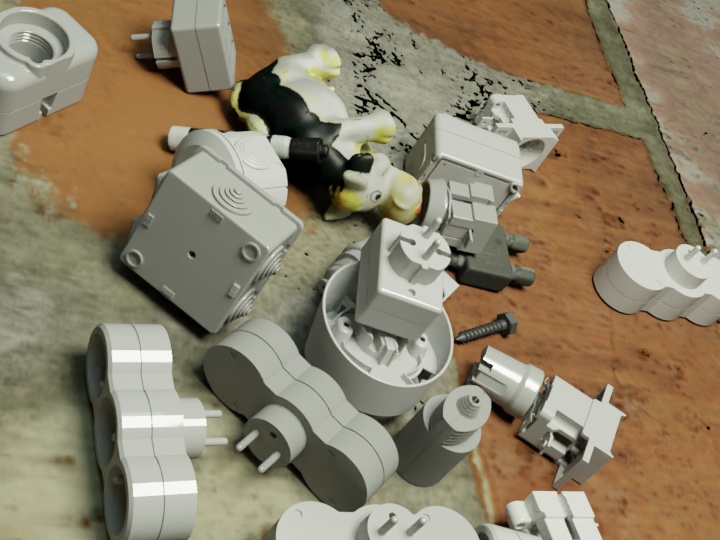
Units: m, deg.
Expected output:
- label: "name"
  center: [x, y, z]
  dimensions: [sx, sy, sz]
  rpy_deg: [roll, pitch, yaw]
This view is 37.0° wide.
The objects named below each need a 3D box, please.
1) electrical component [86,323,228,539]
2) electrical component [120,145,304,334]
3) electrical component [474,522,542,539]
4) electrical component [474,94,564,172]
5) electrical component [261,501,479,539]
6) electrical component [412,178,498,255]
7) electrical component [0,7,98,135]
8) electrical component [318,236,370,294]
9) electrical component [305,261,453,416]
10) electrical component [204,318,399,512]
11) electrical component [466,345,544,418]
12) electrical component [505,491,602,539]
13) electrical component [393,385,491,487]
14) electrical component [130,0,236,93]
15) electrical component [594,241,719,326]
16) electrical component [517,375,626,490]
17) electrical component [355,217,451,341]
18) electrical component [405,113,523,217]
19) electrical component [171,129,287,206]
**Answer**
- label: "electrical component"
  center: [-0.115, 0.094, 0.638]
  dimensions: [0.074, 0.052, 0.138]
  rpy_deg: [3, 53, -29]
- label: "electrical component"
  center: [-0.100, -0.018, 0.710]
  dimensions: [0.100, 0.099, 0.048]
  rpy_deg: [38, 31, 3]
- label: "electrical component"
  center: [0.105, 0.228, 0.659]
  dimensions: [0.074, 0.052, 0.138]
  rpy_deg: [18, 47, -17]
- label: "electrical component"
  center: [0.140, -0.127, 0.986]
  dimensions: [0.081, 0.042, 0.063]
  rpy_deg: [-4, 55, -34]
- label: "electrical component"
  center: [0.014, 0.164, 0.642]
  dimensions: [0.138, 0.073, 0.052]
  rpy_deg: [8, 50, -26]
- label: "electrical component"
  center: [0.074, -0.045, 0.849]
  dimensions: [0.055, 0.048, 0.066]
  rpy_deg: [12, 45, -15]
- label: "electrical component"
  center: [-0.236, -0.145, 0.760]
  dimensions: [0.054, 0.059, 0.095]
  rpy_deg: [43, 45, 8]
- label: "electrical component"
  center: [0.000, 0.000, 0.796]
  dimensions: [0.078, 0.040, 0.040]
  rpy_deg: [-26, 70, -42]
- label: "electrical component"
  center: [0.013, 0.049, 0.741]
  dimensions: [0.099, 0.064, 0.099]
  rpy_deg: [19, 34, -13]
- label: "electrical component"
  center: [-0.048, 0.099, 0.675]
  dimensions: [0.138, 0.052, 0.074]
  rpy_deg: [43, 45, 8]
- label: "electrical component"
  center: [0.106, 0.081, 0.793]
  dimensions: [0.046, 0.040, 0.040]
  rpy_deg: [29, 44, 1]
- label: "electrical component"
  center: [0.134, 0.182, 0.721]
  dimensions: [0.066, 0.048, 0.055]
  rpy_deg: [7, 43, -27]
- label: "electrical component"
  center: [0.057, 0.106, 0.712]
  dimensions: [0.043, 0.081, 0.043]
  rpy_deg: [17, 47, -19]
- label: "electrical component"
  center: [-0.141, -0.179, 0.848]
  dimensions: [0.077, 0.065, 0.047]
  rpy_deg: [-4, 51, 2]
- label: "electrical component"
  center: [0.281, 0.003, 0.939]
  dimensions: [0.138, 0.073, 0.052]
  rpy_deg: [9, 50, -25]
- label: "electrical component"
  center: [0.154, 0.115, 0.792]
  dimensions: [0.064, 0.042, 0.081]
  rpy_deg: [34, 43, 0]
- label: "electrical component"
  center: [0.035, -0.004, 0.713]
  dimensions: [0.047, 0.076, 0.065]
  rpy_deg: [19, 47, -16]
- label: "electrical component"
  center: [0.092, -0.083, 0.906]
  dimensions: [0.096, 0.061, 0.061]
  rpy_deg: [17, 47, -18]
- label: "electrical component"
  center: [-0.094, -0.060, 0.762]
  dimensions: [0.051, 0.080, 0.080]
  rpy_deg: [-11, 61, -44]
